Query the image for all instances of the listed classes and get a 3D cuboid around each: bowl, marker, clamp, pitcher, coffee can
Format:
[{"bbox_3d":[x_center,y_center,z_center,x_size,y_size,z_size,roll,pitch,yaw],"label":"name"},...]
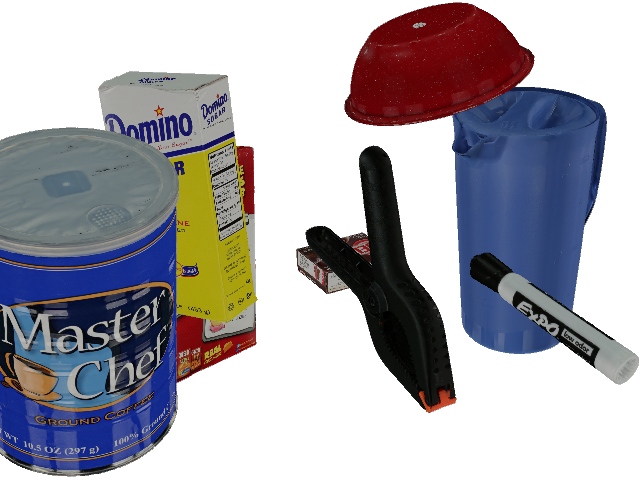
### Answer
[{"bbox_3d":[0.090,-0.153,0.877,0.162,0.055,0.162,-16,25,7],"label":"bowl"},{"bbox_3d":[0.128,0.040,0.604,0.020,0.020,0.121,0,28,-40],"label":"marker"},{"bbox_3d":[0.057,0.036,0.871,0.036,0.210,0.165,-17,-24,-24],"label":"clamp"},{"bbox_3d":[0.200,-0.021,1.029,0.149,0.243,0.145,1,27,8],"label":"pitcher"},{"bbox_3d":[-0.121,0.030,0.526,0.103,0.140,0.103,4,34,-3],"label":"coffee can"}]

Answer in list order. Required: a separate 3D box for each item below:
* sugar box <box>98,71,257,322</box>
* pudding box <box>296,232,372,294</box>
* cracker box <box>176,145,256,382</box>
[{"bbox_3d":[-0.104,-0.032,0.780,0.093,0.176,0.048,7,27,31],"label":"sugar box"},{"bbox_3d":[0.036,0.030,1.482,0.113,0.039,0.090,-16,27,-24],"label":"pudding box"},{"bbox_3d":[-0.136,0.020,1.057,0.072,0.214,0.163,7,15,31],"label":"cracker box"}]
